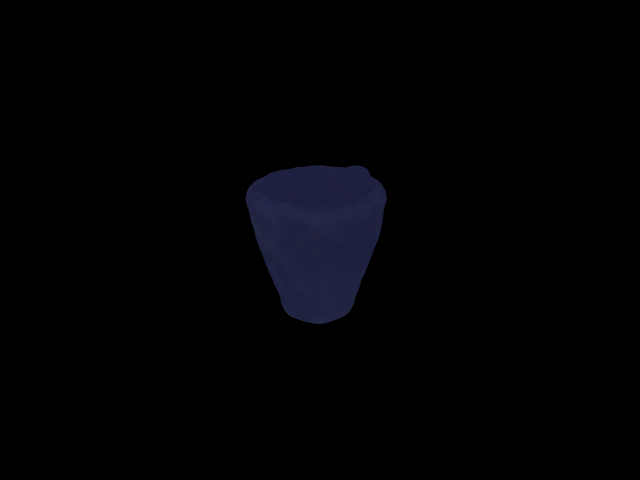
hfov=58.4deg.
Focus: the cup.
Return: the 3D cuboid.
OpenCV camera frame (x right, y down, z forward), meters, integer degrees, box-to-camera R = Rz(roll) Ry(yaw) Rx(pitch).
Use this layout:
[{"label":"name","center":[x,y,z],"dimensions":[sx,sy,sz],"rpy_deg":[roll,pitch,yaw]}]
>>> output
[{"label":"cup","center":[0.004,0.001,0.400],"dimensions":[0.091,0.095,0.118],"rpy_deg":[12,27,25]}]
